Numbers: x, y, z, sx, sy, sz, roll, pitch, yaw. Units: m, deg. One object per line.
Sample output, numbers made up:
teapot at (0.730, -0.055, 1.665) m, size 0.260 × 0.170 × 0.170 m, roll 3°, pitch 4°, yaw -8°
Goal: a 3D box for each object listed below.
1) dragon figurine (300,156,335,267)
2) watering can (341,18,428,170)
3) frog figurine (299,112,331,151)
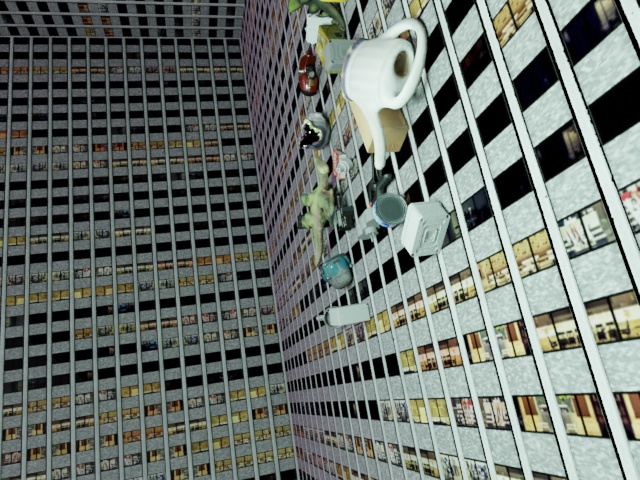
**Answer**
dragon figurine at (0.006, -0.093, 1.842) m, size 0.243 × 0.122 × 0.409 m, roll -167°, pitch 73°, yaw -81°
watering can at (0.132, -0.348, 1.202) m, size 0.226 × 0.103 × 0.346 m, roll 26°, pitch 99°, yaw 49°
frog figurine at (-0.006, -0.414, 1.934) m, size 0.162 × 0.123 × 0.135 m, roll -53°, pitch -39°, yaw -55°
